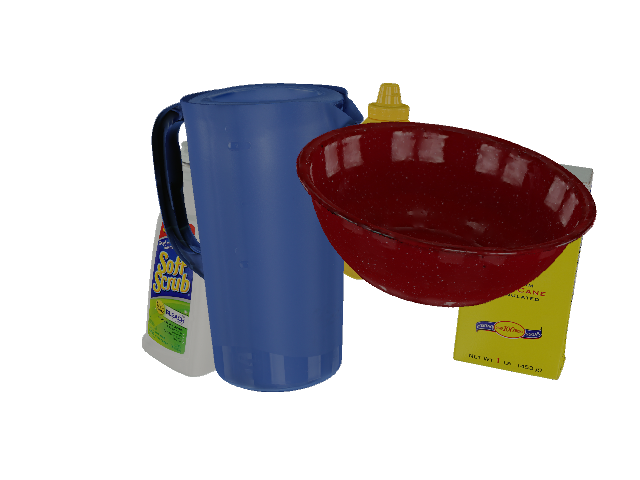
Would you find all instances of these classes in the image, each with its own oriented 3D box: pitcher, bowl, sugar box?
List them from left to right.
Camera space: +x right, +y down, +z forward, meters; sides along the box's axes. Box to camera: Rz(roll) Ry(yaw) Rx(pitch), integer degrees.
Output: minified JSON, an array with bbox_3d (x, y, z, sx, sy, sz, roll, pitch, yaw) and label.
[{"bbox_3d":[-0.050,-0.007,0.876,0.144,0.243,0.149,-7,15,-19],"label":"pitcher"},{"bbox_3d":[0.064,-0.010,0.583,0.162,0.055,0.162,6,27,-3],"label":"bowl"},{"bbox_3d":[0.166,0.022,0.884,0.093,0.176,0.048,9,25,15],"label":"sugar box"}]

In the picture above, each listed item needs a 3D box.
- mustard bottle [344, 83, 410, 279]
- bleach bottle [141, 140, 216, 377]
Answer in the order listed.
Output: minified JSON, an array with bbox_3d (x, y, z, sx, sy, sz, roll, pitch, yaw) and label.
[{"bbox_3d":[0.064,-0.061,1.067,0.096,0.192,0.058,-7,18,-31],"label":"mustard bottle"},{"bbox_3d":[-0.140,0.014,1.129,0.103,0.251,0.067,25,32,38],"label":"bleach bottle"}]
